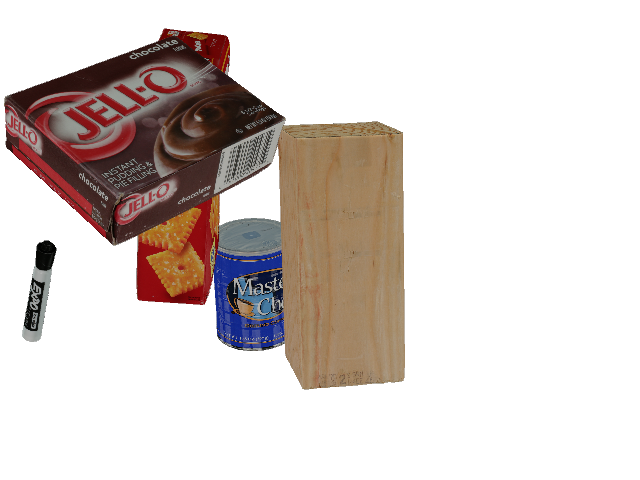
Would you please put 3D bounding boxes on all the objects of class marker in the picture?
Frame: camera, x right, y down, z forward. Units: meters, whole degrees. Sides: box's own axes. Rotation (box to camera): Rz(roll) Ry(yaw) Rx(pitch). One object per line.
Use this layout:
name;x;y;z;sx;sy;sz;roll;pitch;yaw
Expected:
marker;-0.275;0.049;1.043;0.020;0.121;0.020;13;35;-9

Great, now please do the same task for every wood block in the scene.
wood block;0.017;0.009;0.892;0.090;0.206;0.091;-4;13;-10

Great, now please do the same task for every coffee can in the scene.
coffee can;-0.085;0.055;1.364;0.103;0.140;0.103;-1;25;0

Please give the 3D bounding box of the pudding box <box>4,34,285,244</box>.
pudding box;-0.089;-0.055;0.546;0.090;0.039;0.113;39;46;24

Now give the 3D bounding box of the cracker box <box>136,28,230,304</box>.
cracker box;-0.126;-0.072;0.992;0.072;0.214;0.164;5;24;-4
